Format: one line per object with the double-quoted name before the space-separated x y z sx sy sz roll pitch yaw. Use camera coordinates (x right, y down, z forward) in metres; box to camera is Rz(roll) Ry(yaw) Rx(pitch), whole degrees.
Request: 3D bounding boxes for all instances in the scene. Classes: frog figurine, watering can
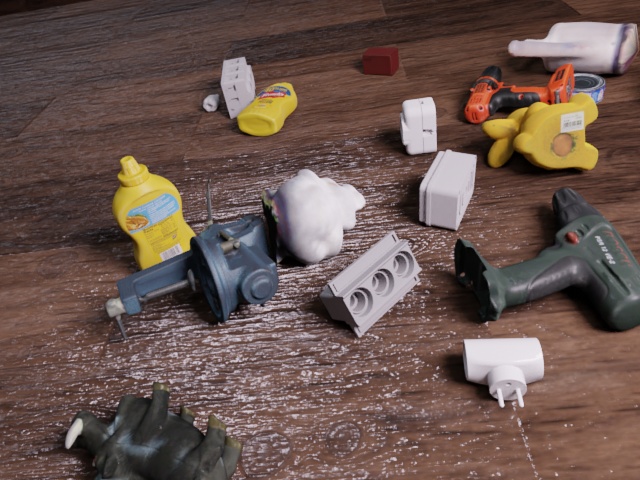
"frog figurine" 0.002 -0.039 0.766 0.160 0.120 0.139 -13 70 -16
"watering can" 0.522 -0.390 1.054 0.225 0.102 0.352 14 27 30
